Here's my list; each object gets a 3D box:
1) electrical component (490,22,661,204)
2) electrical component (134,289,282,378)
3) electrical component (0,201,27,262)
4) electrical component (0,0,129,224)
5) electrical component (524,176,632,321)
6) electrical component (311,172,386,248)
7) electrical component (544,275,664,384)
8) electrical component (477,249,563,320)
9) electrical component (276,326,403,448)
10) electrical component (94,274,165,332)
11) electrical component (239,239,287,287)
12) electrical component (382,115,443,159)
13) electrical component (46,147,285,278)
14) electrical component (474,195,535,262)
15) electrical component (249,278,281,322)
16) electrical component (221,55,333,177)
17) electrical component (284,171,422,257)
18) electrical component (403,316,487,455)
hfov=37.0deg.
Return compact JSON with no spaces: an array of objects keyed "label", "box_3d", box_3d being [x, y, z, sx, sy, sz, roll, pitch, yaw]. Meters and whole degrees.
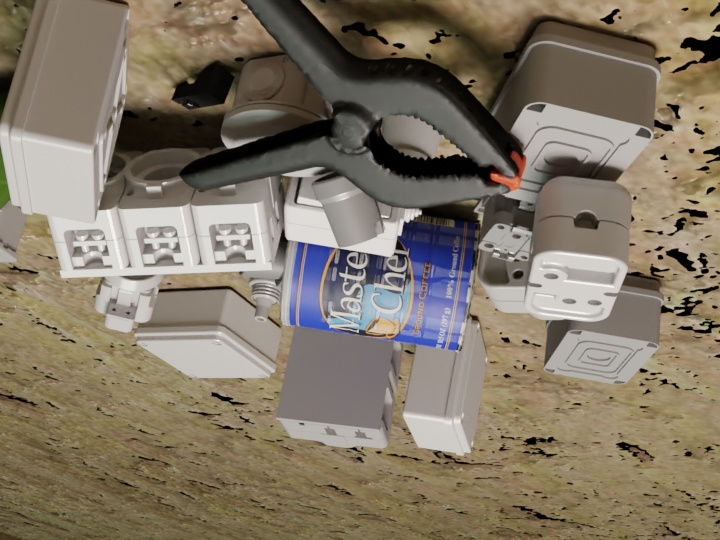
[{"label":"electrical component","box_3d":[0.123,-0.089,0.643,0.078,0.057,0.113,12,156,-5]},{"label":"electrical component","box_3d":[-0.153,0.066,1.096,0.109,0.056,0.109,-3,153,27]},{"label":"electrical component","box_3d":[-0.352,-0.047,0.935,0.100,0.048,0.099,-1,154,23]},{"label":"electrical component","box_3d":[-0.183,-0.100,0.677,0.056,0.108,0.108,11,156,-9]},{"label":"electrical component","box_3d":[0.132,-0.015,0.656,0.054,0.059,0.095,7,156,7]},{"label":"electrical component","box_3d":[-0.006,-0.042,0.710,0.040,0.046,0.040,-19,-169,4]},{"label":"electrical component","box_3d":[0.205,0.049,0.916,0.078,0.057,0.113,10,156,1]},{"label":"electrical component","box_3d":[0.146,0.003,0.840,0.095,0.053,0.059,0,154,22]},{"label":"electrical component","box_3d":[-0.011,0.073,0.941,0.089,0.150,0.061,5,155,11]},{"label":"electrical component","box_3d":[-0.209,0.008,0.977,0.058,0.078,0.057,14,137,-9]},{"label":"electrical component","box_3d":[-0.070,-0.009,0.912,0.055,0.045,0.045,17,155,-16]},{"label":"electrical component","box_3d":[0.031,-0.073,0.704,0.044,0.065,0.044,9,156,4]},{"label":"electrical component","box_3d":[-0.134,-0.046,0.762,0.150,0.089,0.061,-2,122,5]},{"label":"electrical component","box_3d":[0.109,-0.044,0.742,0.042,0.063,0.081,15,155,-6]},{"label":"electrical component","box_3d":[-0.082,0.016,0.950,0.035,0.061,0.035,8,156,4]},{"label":"electrical component","box_3d":[-0.046,-0.098,0.697,0.080,0.051,0.080,8,156,4]},{"label":"electrical component","box_3d":[-0.003,-0.053,0.766,0.096,0.061,0.061,10,156,1]},{"label":"electrical component","box_3d":[0.083,0.111,1.039,0.056,0.108,0.108,6,156,15]}]
